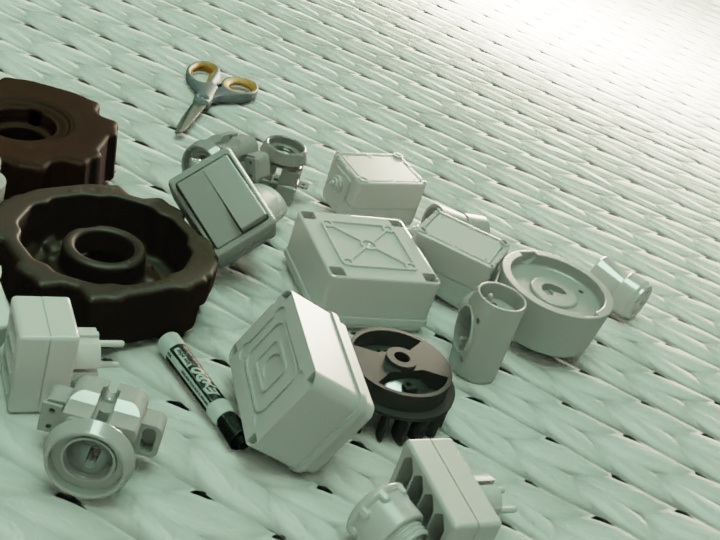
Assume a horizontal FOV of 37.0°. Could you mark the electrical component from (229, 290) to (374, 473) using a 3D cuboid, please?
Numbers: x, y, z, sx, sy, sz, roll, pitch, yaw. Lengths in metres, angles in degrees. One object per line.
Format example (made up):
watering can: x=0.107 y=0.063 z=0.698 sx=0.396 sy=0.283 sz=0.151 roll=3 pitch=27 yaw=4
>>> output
electrical component: x=-0.043 y=0.080 z=0.774 sx=0.057 sy=0.078 sz=0.113 roll=33 pitch=20 yaw=-32

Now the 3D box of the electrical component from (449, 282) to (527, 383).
electrical component: x=0.106 y=0.044 z=0.929 sx=0.044 sy=0.077 sz=0.079 roll=11 pitch=30 yaw=-14

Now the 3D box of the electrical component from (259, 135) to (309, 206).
electrical component: x=-0.081 y=-0.102 z=1.083 sx=0.066 sy=0.055 sz=0.048 roll=18 pitch=30 yaw=-3

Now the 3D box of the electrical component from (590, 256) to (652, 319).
electrical component: x=0.263 y=0.018 z=1.095 sx=0.055 sy=0.045 sz=0.045 roll=37 pitch=34 yaw=27

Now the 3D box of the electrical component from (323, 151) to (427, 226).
electrical component: x=0.007 y=-0.079 z=1.091 sx=0.096 sy=0.061 sz=0.061 roll=-2 pitch=36 yaw=-32

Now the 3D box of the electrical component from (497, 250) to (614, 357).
electrical component: x=0.173 y=0.036 z=0.997 sx=0.108 sy=0.060 sz=0.108 roll=14 pitch=30 yaw=-9

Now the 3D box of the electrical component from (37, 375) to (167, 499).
electrical component: x=-0.168 y=0.108 z=0.686 sx=0.078 sy=0.058 sz=0.057 roll=16 pitch=27 yaw=-6

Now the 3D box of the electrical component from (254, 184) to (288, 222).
electrical component: x=-0.099 y=-0.055 z=1.007 sx=0.043 sy=0.043 sz=0.081 roll=25 pitch=30 yaw=10

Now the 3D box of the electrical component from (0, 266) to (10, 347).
electrical component: x=-0.273 y=0.007 z=0.745 sx=0.047 sy=0.076 sz=0.083 roll=-11 pitch=69 yaw=-43

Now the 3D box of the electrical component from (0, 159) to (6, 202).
electrical component: x=-0.309 y=-0.065 z=0.866 sx=0.043 sy=0.081 sz=0.043 roll=14 pitch=30 yaw=-9

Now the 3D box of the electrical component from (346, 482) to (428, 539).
electrical component: x=0.025 y=0.174 z=0.703 sx=0.048 sy=0.048 sz=0.062 roll=-13 pitch=50 yaw=-43

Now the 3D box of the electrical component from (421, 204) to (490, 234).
electrical component: x=0.101 y=-0.042 z=1.107 sx=0.065 sy=0.044 sz=0.044 roll=7 pitch=32 yaw=-29

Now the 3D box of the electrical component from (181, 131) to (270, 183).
electrical component: x=-0.136 y=-0.102 z=1.047 sx=0.078 sy=0.058 sz=0.057 roll=16 pitch=26 yaw=35

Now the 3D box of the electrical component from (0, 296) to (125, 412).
electrical component: x=-0.202 y=0.058 z=0.739 sx=0.077 sy=0.065 sz=0.047 roll=2 pitch=34 yaw=-27

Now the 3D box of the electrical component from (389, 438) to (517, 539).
electrical component: x=0.073 y=0.161 z=0.746 sx=0.076 sy=0.047 sz=0.083 roll=3 pitch=34 yaw=-27

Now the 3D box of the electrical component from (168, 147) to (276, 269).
electrical component: x=-0.122 y=-0.059 z=0.928 sx=0.062 sy=0.061 sz=0.096 roll=-32 pitch=84 yaw=-10

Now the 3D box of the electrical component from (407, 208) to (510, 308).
electrical component: x=0.083 y=-0.010 z=1.021 sx=0.096 sy=0.061 sz=0.062 roll=26 pitch=31 yaw=12

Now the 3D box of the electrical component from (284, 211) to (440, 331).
electrical component: x=0.000 y=0.000 z=0.962 sx=0.109 sy=0.056 sz=0.108 roll=4 pitch=33 yaw=-25
